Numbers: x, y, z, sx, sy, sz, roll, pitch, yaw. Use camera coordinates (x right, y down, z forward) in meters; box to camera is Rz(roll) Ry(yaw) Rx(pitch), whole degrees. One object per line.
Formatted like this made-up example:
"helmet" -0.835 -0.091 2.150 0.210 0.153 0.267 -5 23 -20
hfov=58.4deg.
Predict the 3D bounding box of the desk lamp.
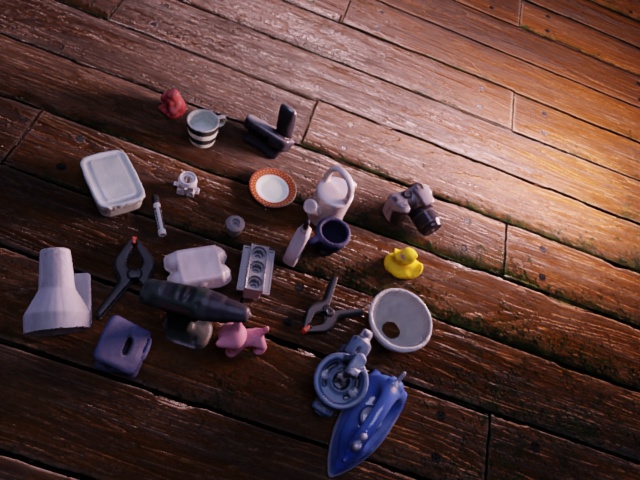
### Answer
"desk lamp" -0.528 0.120 1.163 0.118 0.213 0.203 -4 61 -19

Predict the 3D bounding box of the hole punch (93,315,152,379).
"hole punch" -0.413 0.225 1.211 0.101 0.091 0.109 18 56 -6

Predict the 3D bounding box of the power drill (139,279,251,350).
"power drill" -0.269 0.160 1.225 0.230 0.208 0.075 18 56 -6

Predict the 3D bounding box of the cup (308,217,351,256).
"cup" 0.014 0.005 1.475 0.118 0.095 0.091 -21 68 -27

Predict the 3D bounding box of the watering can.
"watering can" 0.032 -0.112 1.491 0.101 0.194 0.173 31 56 3

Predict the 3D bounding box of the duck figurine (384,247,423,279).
"duck figurine" 0.230 0.054 1.520 0.104 0.086 0.077 20 56 -5

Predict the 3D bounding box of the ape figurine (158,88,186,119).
"ape figurine" -0.405 -0.381 1.574 0.076 0.092 0.077 1 60 -17

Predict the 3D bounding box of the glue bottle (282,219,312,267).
"glue bottle" -0.048 -0.003 1.413 0.037 0.173 0.078 29 56 1

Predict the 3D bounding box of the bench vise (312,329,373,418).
"bench vise" 0.058 0.269 1.256 0.121 0.219 0.207 17 57 -7

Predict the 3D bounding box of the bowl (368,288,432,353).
"bowl" 0.189 0.209 1.421 0.168 0.074 0.167 8 58 -13

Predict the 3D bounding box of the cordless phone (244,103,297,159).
"cordless phone" -0.130 -0.327 1.573 0.147 0.185 0.094 30 56 2

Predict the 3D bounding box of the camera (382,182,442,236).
"camera" 0.272 -0.082 1.605 0.143 0.100 0.136 -19 67 -26

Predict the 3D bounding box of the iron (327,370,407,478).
"iron" 0.107 0.395 1.244 0.118 0.141 0.259 36 56 6

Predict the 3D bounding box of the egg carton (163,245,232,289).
"egg carton" -0.289 0.071 1.355 0.151 0.069 0.107 -10 64 -23

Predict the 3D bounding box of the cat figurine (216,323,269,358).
"cat figurine" -0.174 0.214 1.277 0.128 0.117 0.067 -5 62 -20
